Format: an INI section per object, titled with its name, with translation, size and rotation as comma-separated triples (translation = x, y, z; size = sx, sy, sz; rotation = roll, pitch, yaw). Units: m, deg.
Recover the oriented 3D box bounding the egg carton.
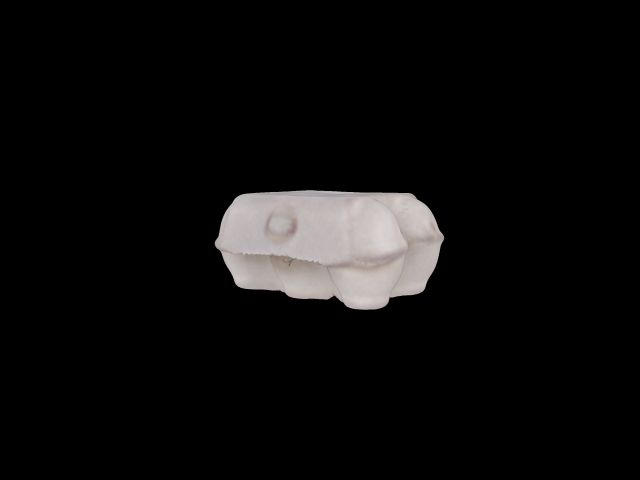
[egg carton]
translation = 0.004, 0.001, 0.400
size = 0.149, 0.069, 0.107
rotation = 5, 9, 36
